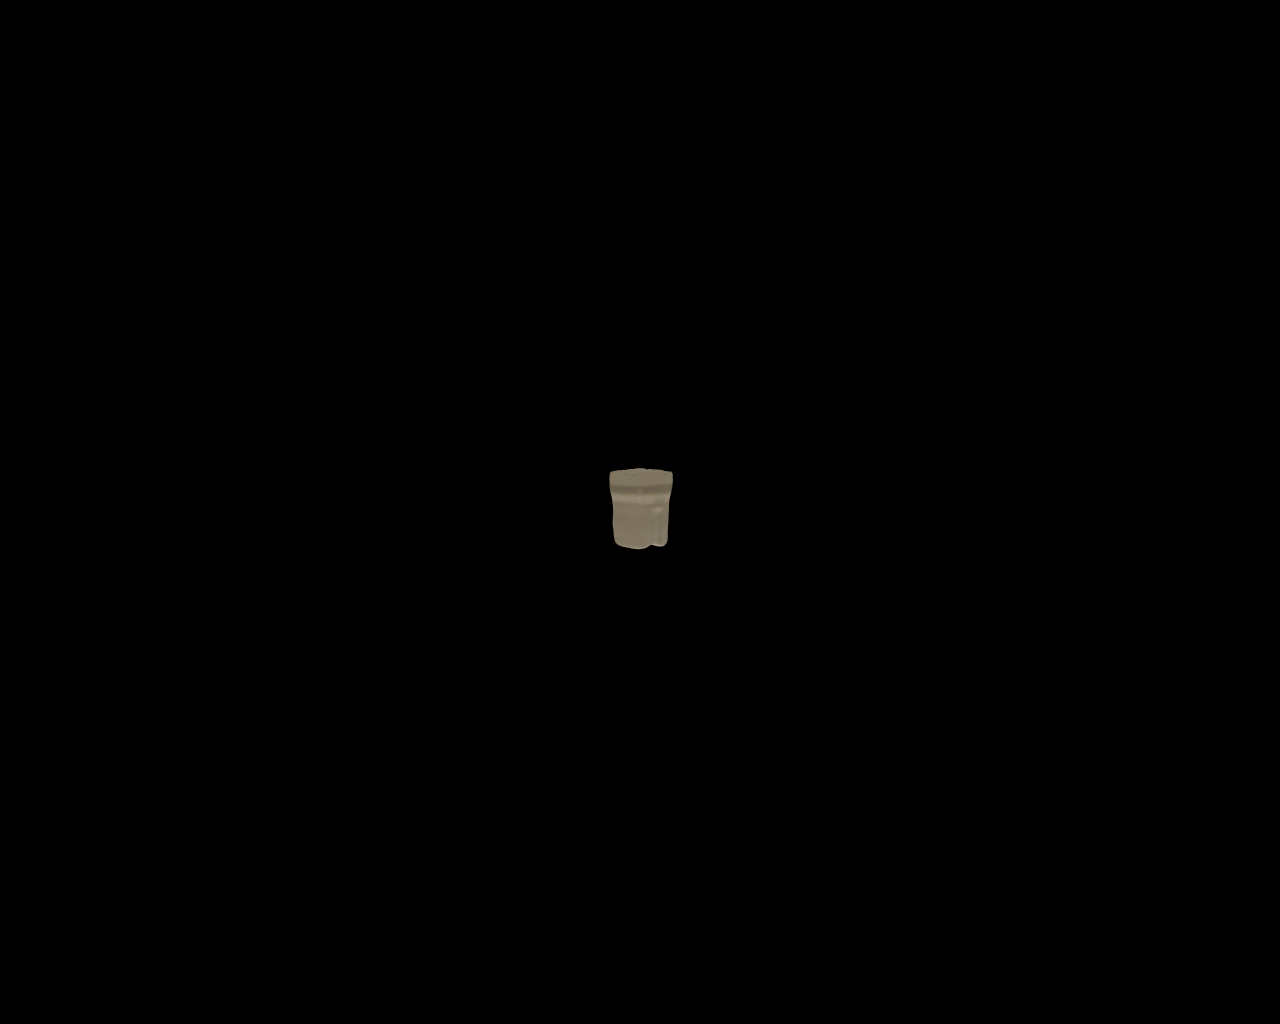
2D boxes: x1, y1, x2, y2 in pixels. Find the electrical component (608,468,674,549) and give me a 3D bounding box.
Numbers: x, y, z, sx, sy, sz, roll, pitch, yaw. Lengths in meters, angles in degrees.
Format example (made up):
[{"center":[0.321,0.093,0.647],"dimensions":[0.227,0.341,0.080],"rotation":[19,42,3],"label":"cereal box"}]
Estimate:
[{"center":[0.001,-0.003,0.650],"dimensions":[0.040,0.046,0.040],"rotation":[0,6,0],"label":"electrical component"}]
